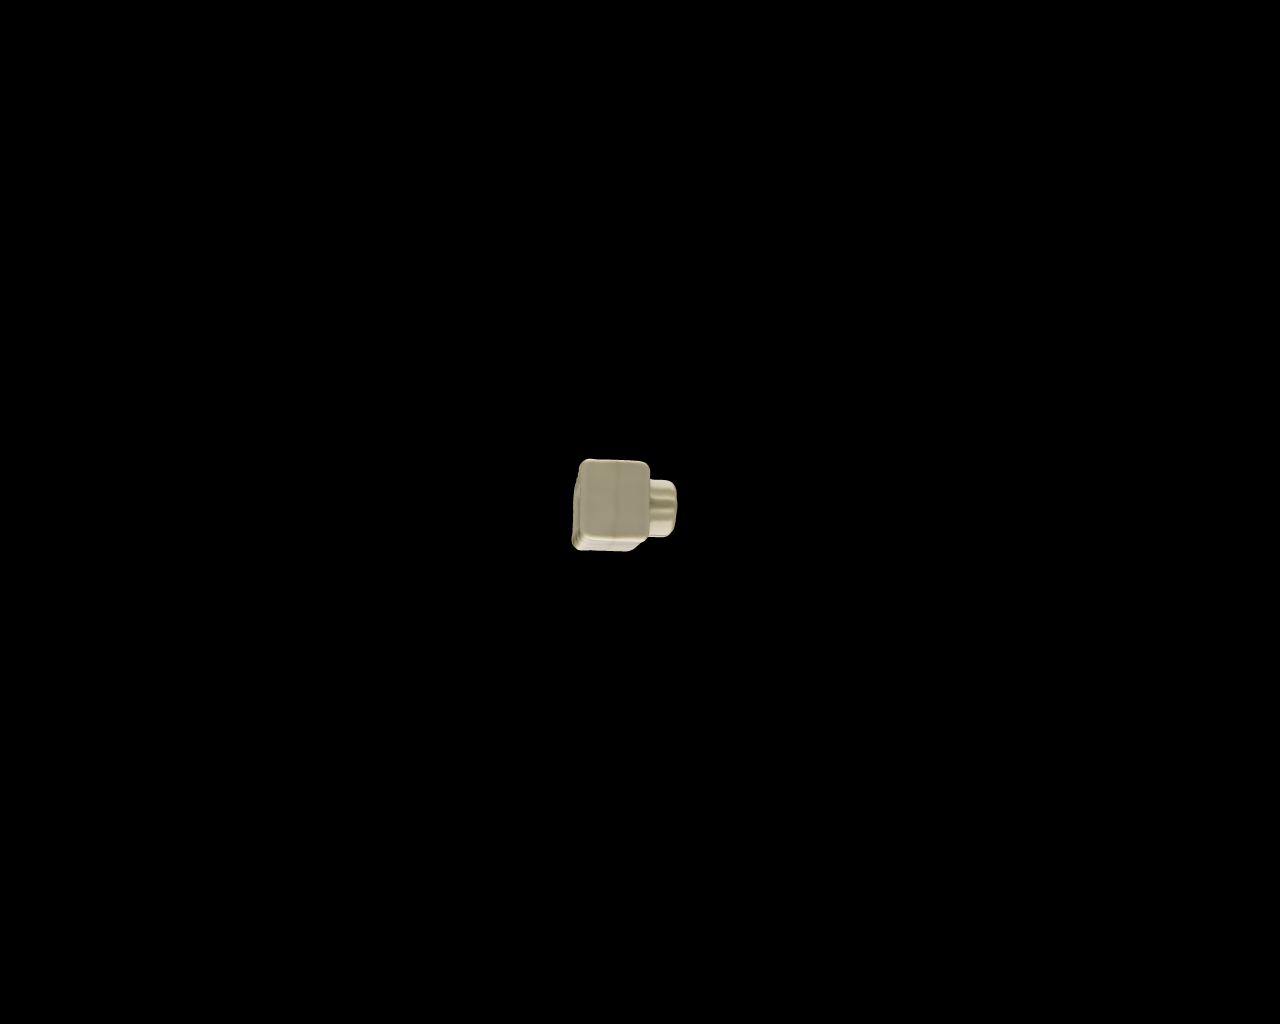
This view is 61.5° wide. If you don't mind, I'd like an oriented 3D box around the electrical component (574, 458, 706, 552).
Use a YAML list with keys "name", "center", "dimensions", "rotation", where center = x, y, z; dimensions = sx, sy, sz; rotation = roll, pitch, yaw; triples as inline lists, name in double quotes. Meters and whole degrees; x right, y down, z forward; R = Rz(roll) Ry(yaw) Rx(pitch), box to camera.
- name: "electrical component"
  center: [0.001, -0.003, 0.650]
  dimensions: [0.077, 0.047, 0.065]
  rotation: [1, -9, -7]
